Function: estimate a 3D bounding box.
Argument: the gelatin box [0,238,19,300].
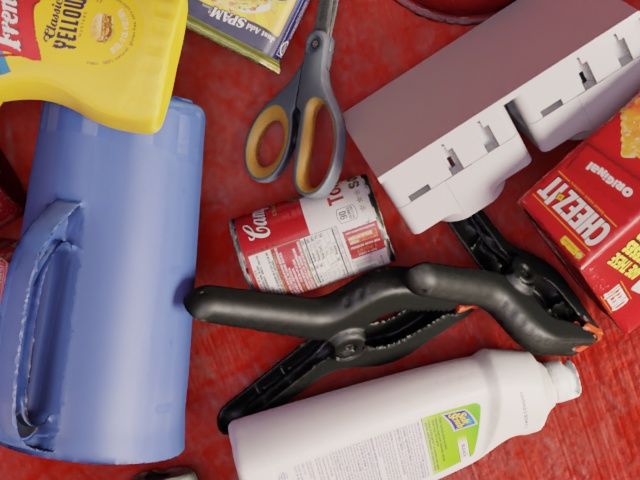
[{"bbox_3d":[-0.228,0.048,0.755,0.030,0.073,0.089,9,99,-3],"label":"gelatin box"}]

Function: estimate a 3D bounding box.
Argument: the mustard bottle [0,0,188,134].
[{"bbox_3d":[-0.180,-0.128,0.636,0.191,0.058,0.096,11,80,-3],"label":"mustard bottle"}]

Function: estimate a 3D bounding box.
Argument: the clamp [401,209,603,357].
[{"bbox_3d":[0.124,0.033,0.739,0.171,0.120,0.039,39,136,-8],"label":"clamp"}]

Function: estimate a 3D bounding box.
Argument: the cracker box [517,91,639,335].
[{"bbox_3d":[0.245,-0.050,0.695,0.214,0.164,0.072,-42,59,6],"label":"cracker box"}]

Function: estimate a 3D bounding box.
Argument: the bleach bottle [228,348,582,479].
[{"bbox_3d":[0.066,0.141,0.773,0.250,0.068,0.102,-16,128,-3],"label":"bleach bottle"}]

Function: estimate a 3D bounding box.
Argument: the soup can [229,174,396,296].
[{"bbox_3d":[-0.005,0.001,0.750,0.102,0.068,0.068,-19,99,2],"label":"soup can"}]

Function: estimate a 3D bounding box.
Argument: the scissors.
[{"bbox_3d":[-0.015,-0.124,0.749,0.096,0.016,0.202,-11,73,38],"label":"scissors"}]

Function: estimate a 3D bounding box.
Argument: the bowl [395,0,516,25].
[{"bbox_3d":[0.103,-0.227,0.718,0.162,0.055,0.162,0,100,0],"label":"bowl"}]

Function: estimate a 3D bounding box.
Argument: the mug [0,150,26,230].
[{"bbox_3d":[-0.263,-0.042,0.740,0.081,0.093,0.117,-31,62,-1],"label":"mug"}]

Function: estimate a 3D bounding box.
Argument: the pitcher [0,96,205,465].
[{"bbox_3d":[-0.147,0.022,0.709,0.144,0.149,0.243,6,93,-24],"label":"pitcher"}]

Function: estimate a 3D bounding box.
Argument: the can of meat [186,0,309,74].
[{"bbox_3d":[-0.056,-0.173,0.722,0.102,0.057,0.084,25,96,-14],"label":"can of meat"}]

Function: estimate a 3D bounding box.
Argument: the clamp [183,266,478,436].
[{"bbox_3d":[0.009,0.059,0.743,0.210,0.036,0.164,-20,142,-2],"label":"clamp"}]

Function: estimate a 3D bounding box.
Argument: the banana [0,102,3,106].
[{"bbox_3d":[-0.279,-0.113,0.721,0.198,0.069,0.037,14,93,27],"label":"banana"}]
